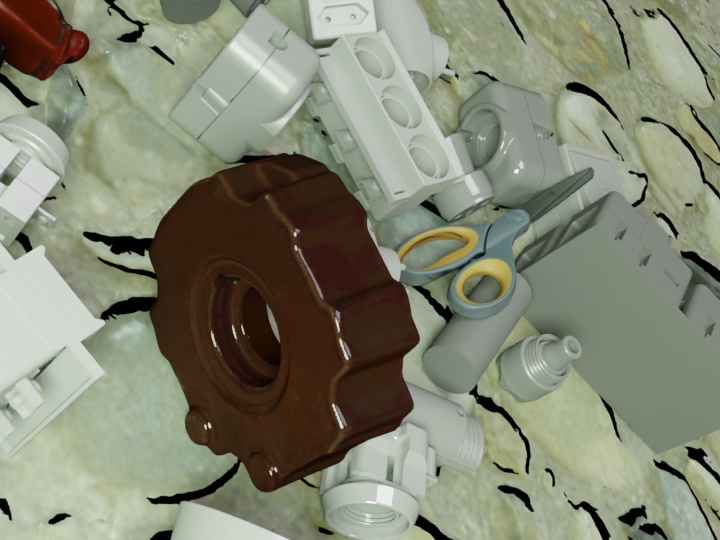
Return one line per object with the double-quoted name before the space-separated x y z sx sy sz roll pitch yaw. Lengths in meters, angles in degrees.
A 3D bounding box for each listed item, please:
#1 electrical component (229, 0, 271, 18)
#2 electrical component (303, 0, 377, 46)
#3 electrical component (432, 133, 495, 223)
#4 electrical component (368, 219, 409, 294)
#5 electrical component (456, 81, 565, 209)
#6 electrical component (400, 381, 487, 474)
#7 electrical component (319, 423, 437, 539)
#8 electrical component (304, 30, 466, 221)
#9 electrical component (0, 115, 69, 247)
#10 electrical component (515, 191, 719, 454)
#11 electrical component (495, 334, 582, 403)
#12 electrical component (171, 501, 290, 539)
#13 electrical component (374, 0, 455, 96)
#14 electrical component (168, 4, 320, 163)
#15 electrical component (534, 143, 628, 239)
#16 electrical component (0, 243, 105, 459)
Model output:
"electrical component" -0.081 -0.219 0.777 0.047 0.055 0.055 44 46 -4
"electrical component" -0.020 -0.203 0.807 0.047 0.077 0.065 -8 96 -7
"electrical component" 0.071 -0.069 0.813 0.045 0.045 0.055 -21 79 -44
"electrical component" 0.000 0.000 0.716 0.079 0.043 0.077 12 58 -33
"electrical component" 0.117 -0.100 0.862 0.059 0.054 0.095 8 60 -35
"electrical component" 0.047 0.103 0.692 0.081 0.043 0.043 26 51 -25
"electrical component" 0.008 0.124 0.639 0.078 0.058 0.057 27 48 -24
"electrical component" 0.013 -0.102 0.774 0.079 0.063 0.121 -19 78 -44
"electrical component" -0.193 -0.052 0.593 0.066 0.048 0.055 37 55 -15
"electrical component" 0.212 0.040 0.818 0.186 0.105 0.060 46 45 -7
"electrical component" 0.130 0.066 0.767 0.043 0.062 0.043 20 54 -29
"electrical component" -0.052 0.155 0.546 0.099 0.099 0.064 32 55 -20
"electrical component" 0.043 -0.172 0.853 0.079 0.044 0.077 10 59 -34
"electrical component" -0.071 -0.115 0.691 0.059 0.095 0.053 39 47 -14
"electrical component" 0.180 -0.061 0.883 0.062 0.061 0.096 9 59 -35
"electrical component" -0.176 0.045 0.493 0.078 0.121 0.063 52 47 -2
